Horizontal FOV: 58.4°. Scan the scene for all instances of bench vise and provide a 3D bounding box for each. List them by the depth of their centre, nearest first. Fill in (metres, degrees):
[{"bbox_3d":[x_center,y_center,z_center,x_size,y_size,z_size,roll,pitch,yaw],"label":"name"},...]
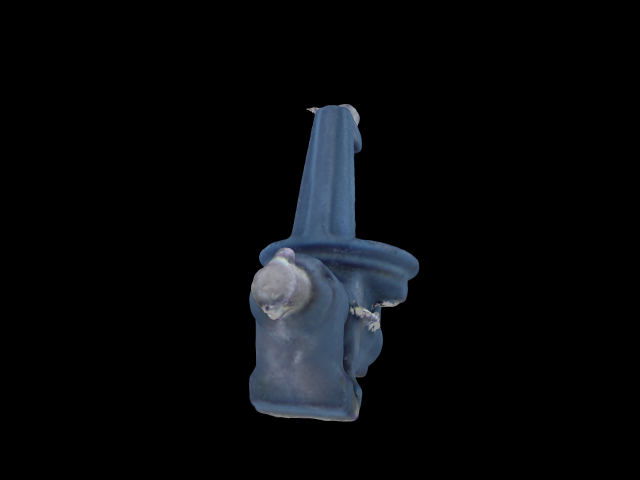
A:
[{"bbox_3d":[0.016,0.001,0.400,0.121,0.220,0.207,0,0,-2],"label":"bench vise"}]
